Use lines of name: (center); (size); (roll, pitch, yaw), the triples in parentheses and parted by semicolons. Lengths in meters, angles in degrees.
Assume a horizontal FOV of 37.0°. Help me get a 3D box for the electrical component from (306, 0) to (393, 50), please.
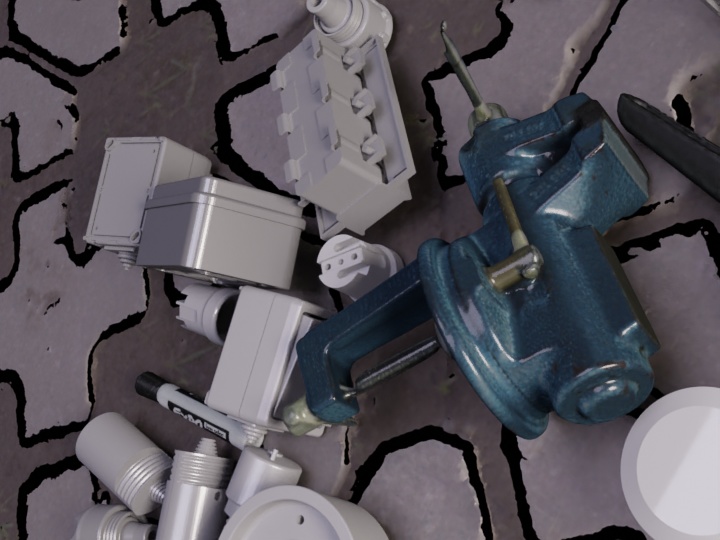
electrical component: (-0.011, -0.169, 0.728); (0.048, 0.062, 0.048); (-11, 70, 33)

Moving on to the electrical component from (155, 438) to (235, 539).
electrical component: (-0.108, 0.152, 0.709); (0.043, 0.043, 0.081); (2, 77, 35)

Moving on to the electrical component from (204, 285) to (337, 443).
electrical component: (-0.049, 0.066, 0.683); (0.061, 0.062, 0.096); (13, 84, 37)

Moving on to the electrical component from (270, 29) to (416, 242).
electrical component: (-0.014, -0.091, 0.688); (0.079, 0.063, 0.121); (-36, 47, 30)

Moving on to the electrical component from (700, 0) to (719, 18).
electrical component: (0.210, -0.180, 0.555); (0.048, 0.100, 0.099); (26, 92, 50)

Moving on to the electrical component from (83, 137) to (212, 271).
electrical component: (-0.154, -0.044, 0.790); (0.062, 0.061, 0.096); (4, 78, 36)

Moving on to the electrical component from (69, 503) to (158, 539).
electrical component: (-0.165, 0.183, 0.740); (0.062, 0.043, 0.043); (-7, 72, 32)

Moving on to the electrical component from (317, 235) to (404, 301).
electrical component: (0.000, 0.000, 0.678); (0.040, 0.046, 0.040); (-11, 70, 33)

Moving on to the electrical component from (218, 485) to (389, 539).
electrical component: (-0.028, 0.184, 0.634); (0.108, 0.060, 0.108); (-11, 70, 32)

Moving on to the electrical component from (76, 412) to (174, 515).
electrical component: (-0.158, 0.137, 0.749); (0.081, 0.043, 0.043); (31, 94, 37)

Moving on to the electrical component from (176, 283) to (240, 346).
electrical component: (-0.100, 0.030, 0.745); (0.046, 0.040, 0.040); (13, 84, 42)

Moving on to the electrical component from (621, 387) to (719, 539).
electrical component: (0.173, 0.100, 0.525); (0.080, 0.051, 0.080); (-11, 70, 32)

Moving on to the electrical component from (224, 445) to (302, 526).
electrical component: (-0.067, 0.148, 0.684); (0.040, 0.040, 0.078); (21, 89, 37)

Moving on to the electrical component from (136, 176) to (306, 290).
electrical component: (-0.094, -0.023, 0.710); (0.113, 0.078, 0.057); (1, 78, 61)
